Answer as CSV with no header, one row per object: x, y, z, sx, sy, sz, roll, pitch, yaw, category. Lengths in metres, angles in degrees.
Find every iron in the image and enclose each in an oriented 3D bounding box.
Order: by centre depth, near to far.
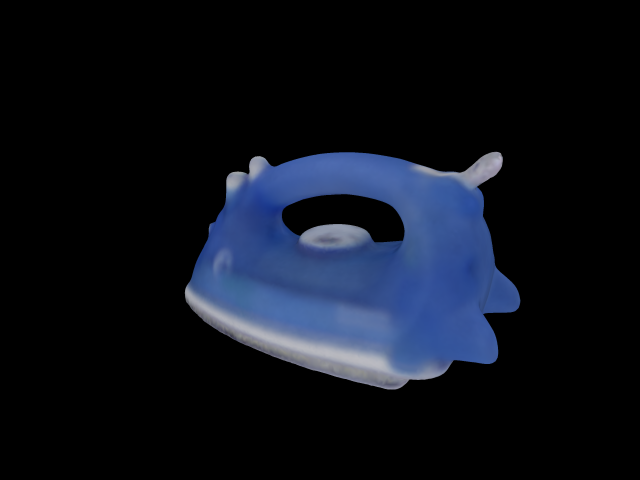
0.004,0.001,0.400,0.257,0.141,0.119,8,19,25,iron
